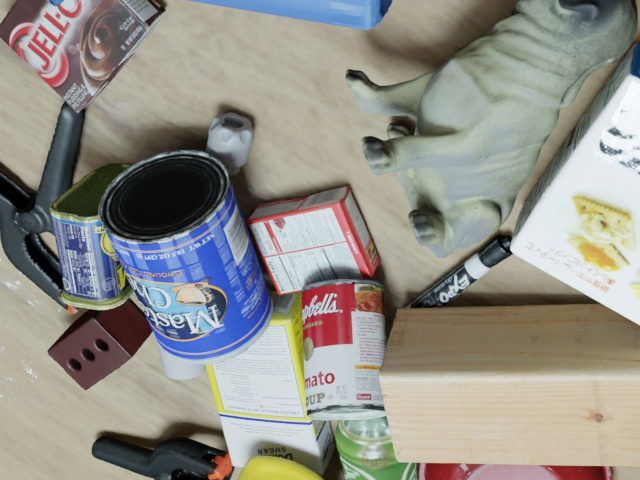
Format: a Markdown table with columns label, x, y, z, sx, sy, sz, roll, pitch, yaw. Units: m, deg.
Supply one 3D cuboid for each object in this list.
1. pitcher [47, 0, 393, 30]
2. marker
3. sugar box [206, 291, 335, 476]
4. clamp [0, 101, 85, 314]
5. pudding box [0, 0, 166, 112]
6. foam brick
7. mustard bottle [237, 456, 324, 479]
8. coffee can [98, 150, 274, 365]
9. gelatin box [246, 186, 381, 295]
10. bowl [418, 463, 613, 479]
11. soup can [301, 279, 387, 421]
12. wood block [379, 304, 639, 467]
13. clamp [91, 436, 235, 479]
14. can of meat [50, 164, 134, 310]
| label | x | y | z | sx | sy | sz | roll | pitch | yaw |
| --- | --- | --- | --- | --- | --- | --- | --- | --- | --- |
| pitcher | -0.065 | -0.224 | 0.687 | 0.243 | 0.145 | 0.149 | 14 | 137 | 9 |
| marker | 0.107 | 0.033 | 0.837 | 0.020 | 0.020 | 0.121 | 42 | 126 | -7 |
| sugar box | -0.047 | 0.127 | 0.942 | 0.093 | 0.048 | 0.176 | 3 | 125 | 20 |
| clamp | -0.257 | -0.028 | 0.930 | 0.165 | 0.036 | 0.210 | 2 | 124 | 18 |
| pudding box | -0.183 | -0.166 | 0.815 | 0.090 | 0.039 | 0.114 | 44 | 126 | -9 |
| foam brick | -0.200 | 0.091 | 0.976 | 0.053 | 0.051 | 0.078 | 47 | 125 | -11 |
| mustard bottle | -0.023 | 0.268 | 0.990 | 0.096 | 0.058 | 0.191 | 22 | 150 | 17 |
| coffee can | -0.102 | 0.015 | 0.838 | 0.103 | 0.102 | 0.140 | 3 | 136 | 20 |
| gelatin box | -0.006 | 0.001 | 0.856 | 0.089 | 0.030 | 0.073 | -11 | 118 | 27 |
| bowl | 0.158 | 0.209 | 0.872 | 0.162 | 0.055 | 0.162 | 2 | 102 | 10 |
| soup can | 0.020 | 0.088 | 0.844 | 0.068 | 0.102 | 0.068 | -2 | 163 | -1 |
| wood block | 0.158 | 0.109 | 0.808 | 0.206 | 0.090 | 0.091 | -2 | 122 | 17 |
| clamp | -0.140 | 0.239 | 1.045 | 0.172 | 0.039 | 0.120 | -9 | 125 | 41 |
| can of meat | -0.174 | -0.006 | 0.875 | 0.057 | 0.102 | 0.084 | 8 | 121 | 18 |
